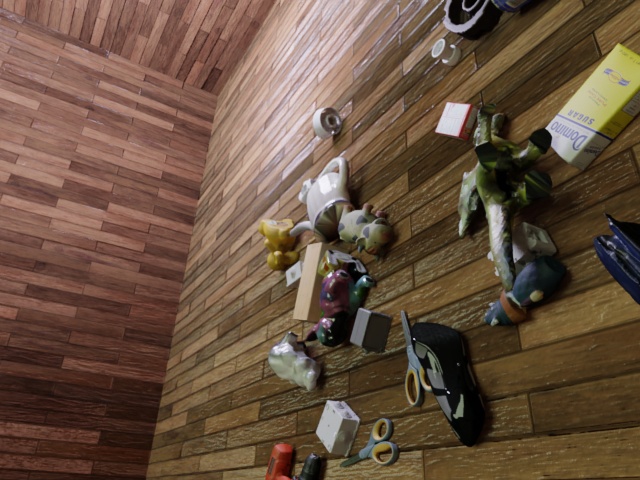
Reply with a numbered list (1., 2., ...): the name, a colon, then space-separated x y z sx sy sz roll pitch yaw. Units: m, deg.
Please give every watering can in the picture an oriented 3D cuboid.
1. watering can: 0.005 -0.076 1.502 0.341 0.103 0.230 -59 29 33

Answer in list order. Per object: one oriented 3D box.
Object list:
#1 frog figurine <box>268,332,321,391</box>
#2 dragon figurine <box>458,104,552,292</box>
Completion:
1. frog figurine: -0.065 0.339 1.357 0.163 0.123 0.134 -117 17 -45
2. dragon figurine: 0.300 -0.077 0.912 0.238 0.122 0.418 94 -170 -66
